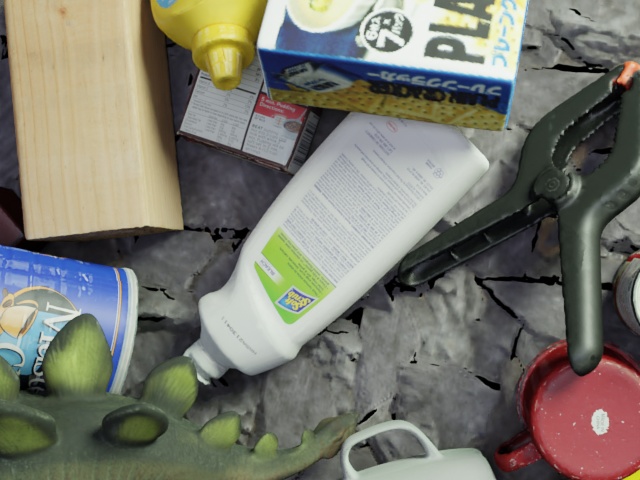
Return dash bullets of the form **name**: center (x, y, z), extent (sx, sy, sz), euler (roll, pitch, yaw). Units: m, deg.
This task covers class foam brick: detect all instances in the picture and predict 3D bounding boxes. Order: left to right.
- **foam brick**: center (-0.249, 0.005, 0.790), extent (0.078, 0.053, 0.051), euler (-44, 83, 5)

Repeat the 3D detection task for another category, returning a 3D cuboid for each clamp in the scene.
- **clamp**: center (0.164, -0.020, 0.699), extent (0.210, 0.036, 0.165), euler (-52, 47, -1)

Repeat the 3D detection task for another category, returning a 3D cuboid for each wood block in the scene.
- **wood block**: center (-0.160, -0.105, 0.757), extent (0.090, 0.090, 0.206), euler (-6, 88, 10)

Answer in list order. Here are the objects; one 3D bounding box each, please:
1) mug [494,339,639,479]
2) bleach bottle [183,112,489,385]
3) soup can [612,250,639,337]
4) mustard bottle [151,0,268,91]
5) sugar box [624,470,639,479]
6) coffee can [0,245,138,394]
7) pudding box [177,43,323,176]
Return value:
- **mug**: center (0.166, 0.118, 0.701), extent (0.117, 0.081, 0.093), euler (-29, 84, 8)
- **bleach bottle**: center (-0.005, 0.001, 0.744), extent (0.251, 0.068, 0.102), euler (-44, 80, 9)
- **soup can**: center (0.227, 0.035, 0.682), extent (0.068, 0.102, 0.068), euler (0, 89, 9)
- **mustard bottle**: center (-0.072, -0.185, 0.722), extent (0.096, 0.058, 0.191), euler (-21, 61, 24)
- **sugar box**: center (0.190, 0.249, 0.713), extent (0.093, 0.048, 0.176), euler (-11, 86, 10)
- **coffee can**: center (-0.206, 0.057, 0.727), extent (0.140, 0.103, 0.103), euler (13, 91, -22)
- **pudding box**: center (-0.041, -0.112, 0.763), extent (0.090, 0.039, 0.113), euler (19, 90, 12)
